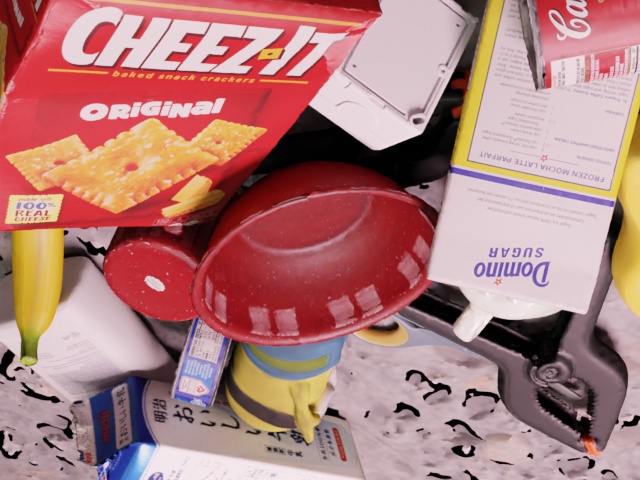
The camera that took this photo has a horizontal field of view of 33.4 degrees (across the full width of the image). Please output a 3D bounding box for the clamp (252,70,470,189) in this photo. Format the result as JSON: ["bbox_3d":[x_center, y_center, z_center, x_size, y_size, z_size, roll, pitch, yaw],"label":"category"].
[{"bbox_3d":[0.039,-0.049,0.687,0.172,0.039,0.120,-21,136,34],"label":"clamp"}]

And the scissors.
[{"bbox_3d":[0.099,0.083,0.814,0.201,0.016,0.096,39,132,-22],"label":"scissors"}]

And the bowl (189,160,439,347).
[{"bbox_3d":[-0.004,0.001,0.661,0.162,0.055,0.162,-10,145,-8],"label":"bowl"}]

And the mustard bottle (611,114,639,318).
[{"bbox_3d":[0.231,0.003,0.663,0.096,0.058,0.191,-14,132,1],"label":"mustard bottle"}]

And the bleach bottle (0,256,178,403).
[{"bbox_3d":[-0.166,0.123,0.898,0.103,0.068,0.250,-14,131,24],"label":"bleach bottle"}]

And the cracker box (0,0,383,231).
[{"bbox_3d":[-0.092,-0.081,0.554,0.163,0.072,0.214,-3,154,-33],"label":"cracker box"}]

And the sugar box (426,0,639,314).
[{"bbox_3d":[0.122,-0.055,0.588,0.093,0.048,0.176,13,104,4],"label":"sugar box"}]

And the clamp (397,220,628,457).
[{"bbox_3d":[0.171,0.077,0.763,0.165,0.036,0.210,-24,121,26],"label":"clamp"}]

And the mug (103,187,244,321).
[{"bbox_3d":[-0.098,-0.006,0.736,0.093,0.081,0.117,20,136,-4],"label":"mug"}]

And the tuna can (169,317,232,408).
[{"bbox_3d":[-0.088,0.084,0.820,0.033,0.086,0.086,16,136,-3],"label":"tuna can"}]

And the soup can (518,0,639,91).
[{"bbox_3d":[0.150,-0.114,0.514,0.102,0.068,0.068,-9,131,9],"label":"soup can"}]

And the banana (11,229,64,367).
[{"bbox_3d":[-0.199,-0.014,0.758,0.037,0.070,0.198,-3,108,-22],"label":"banana"}]
